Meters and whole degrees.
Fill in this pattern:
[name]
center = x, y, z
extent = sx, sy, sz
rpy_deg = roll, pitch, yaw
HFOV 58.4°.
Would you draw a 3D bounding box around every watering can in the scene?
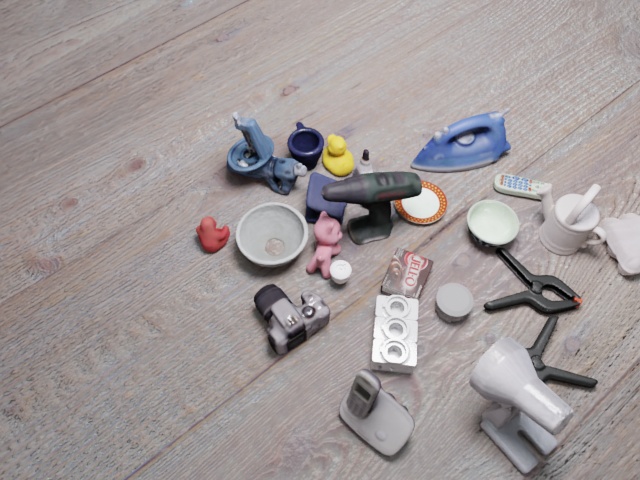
[watering can]
center = 0.567, -0.058, 1.293
extent = 0.172, 0.194, 0.101
rpy_deg = 20, 61, 12

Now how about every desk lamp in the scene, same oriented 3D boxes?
[desk lamp]
center = 0.372, 0.304, 1.067
extent = 0.118, 0.214, 0.203
rpy_deg = -34, 65, -18

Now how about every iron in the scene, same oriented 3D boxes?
[iron]
center = 0.356, -0.257, 1.441
extent = 0.258, 0.141, 0.118
rpy_deg = -16, 61, -9

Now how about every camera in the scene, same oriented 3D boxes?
[camera]
center = -0.069, 0.148, 1.224
extent = 0.143, 0.101, 0.136
rpy_deg = -33, 65, -18

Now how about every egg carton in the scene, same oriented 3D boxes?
[egg carton]
center = 0.717, 0.009, 1.326
extent = 0.107, 0.069, 0.150
rpy_deg = -13, 60, -8

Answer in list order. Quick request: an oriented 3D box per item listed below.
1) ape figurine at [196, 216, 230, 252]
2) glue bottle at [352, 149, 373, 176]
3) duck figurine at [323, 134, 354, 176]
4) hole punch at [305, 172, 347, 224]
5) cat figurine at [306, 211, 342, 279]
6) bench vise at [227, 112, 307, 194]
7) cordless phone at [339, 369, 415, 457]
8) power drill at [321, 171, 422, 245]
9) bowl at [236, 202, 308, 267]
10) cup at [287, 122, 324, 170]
[ape figurine]
center = -0.253, -0.021, 1.329
extent = 0.077, 0.092, 0.076
rpy_deg = 17, 61, 10
[glue bottle]
center = 0.105, -0.156, 1.362
extent = 0.037, 0.173, 0.078
rpy_deg = -19, 61, -10
[duck figurine]
center = 0.047, -0.221, 1.451
extent = 0.077, 0.086, 0.104
rpy_deg = -22, 62, -12
[hole punch]
center = 0.017, -0.101, 1.377
extent = 0.101, 0.091, 0.108
rpy_deg = 6, 59, 3
[cat figurine]
center = 0.012, 0.005, 1.299
extent = 0.067, 0.118, 0.128
rpy_deg = 13, 60, 8
[bench vise]
center = -0.131, -0.219, 1.372
extent = 0.207, 0.220, 0.121
rpy_deg = 3, 59, 2
[cordless phone]
center = 0.111, 0.318, 1.075
extent = 0.147, 0.185, 0.094
rpy_deg = 35, 65, 19
[power drill]
center = 0.113, -0.078, 1.295
extent = 0.230, 0.208, 0.075
rpy_deg = -15, 60, -9
[bowl]
center = -0.108, 0.000, 1.326
extent = 0.167, 0.075, 0.167
rpy_deg = 0, 59, 0
[cup]
center = -0.039, -0.232, 1.452
extent = 0.092, 0.095, 0.117
rpy_deg = -15, 60, -9
